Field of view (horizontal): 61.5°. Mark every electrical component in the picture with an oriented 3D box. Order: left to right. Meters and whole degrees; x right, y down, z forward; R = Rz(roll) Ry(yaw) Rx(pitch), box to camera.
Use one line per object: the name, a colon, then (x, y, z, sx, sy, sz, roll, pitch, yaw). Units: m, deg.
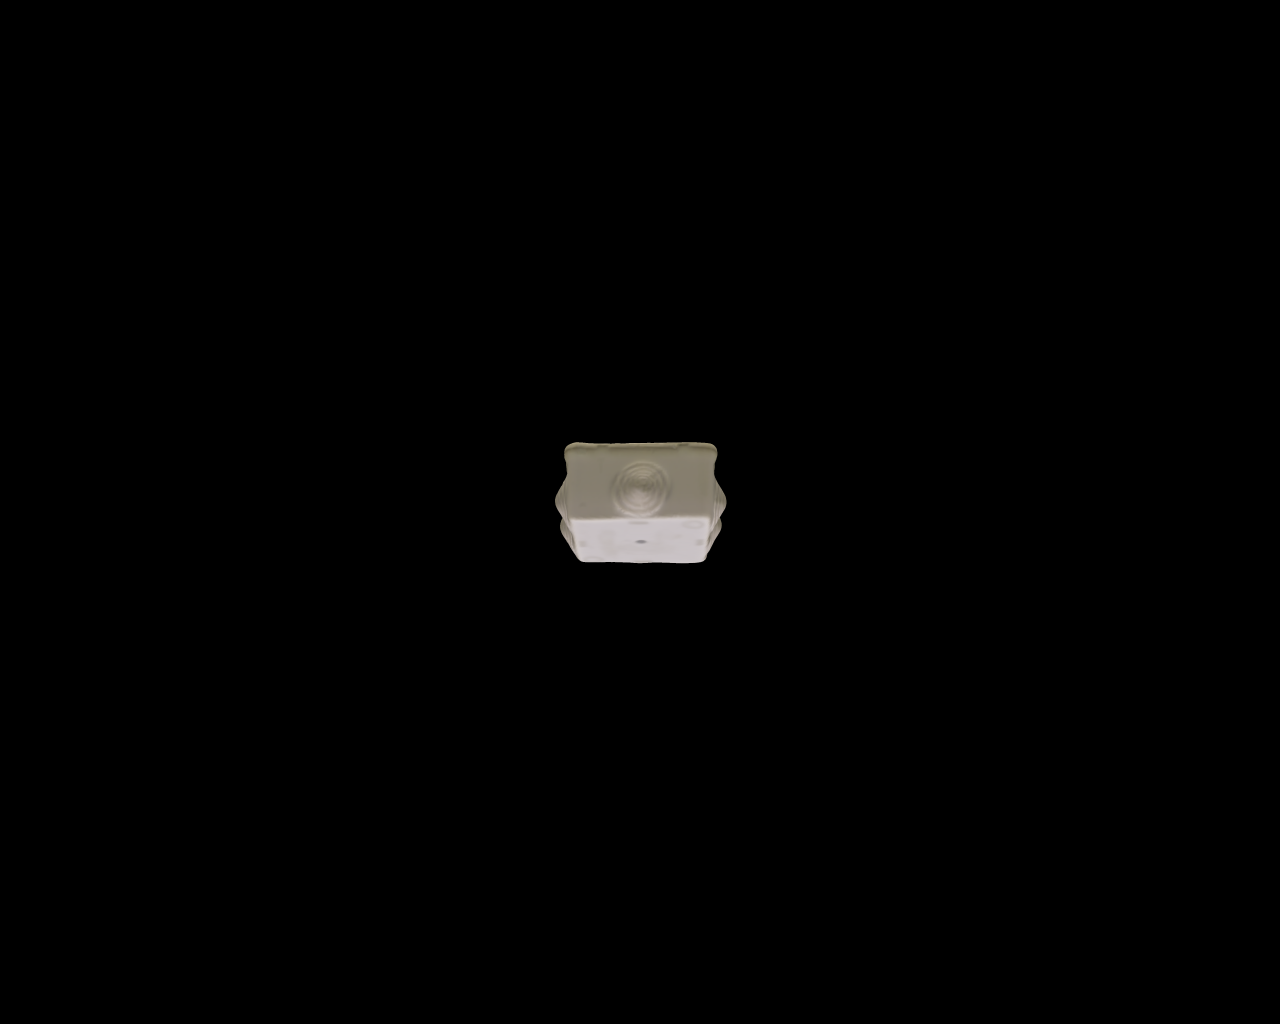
electrical component: (0.001, -0.003, 0.650, 0.100, 0.048, 0.099, 0, -21, 0)
